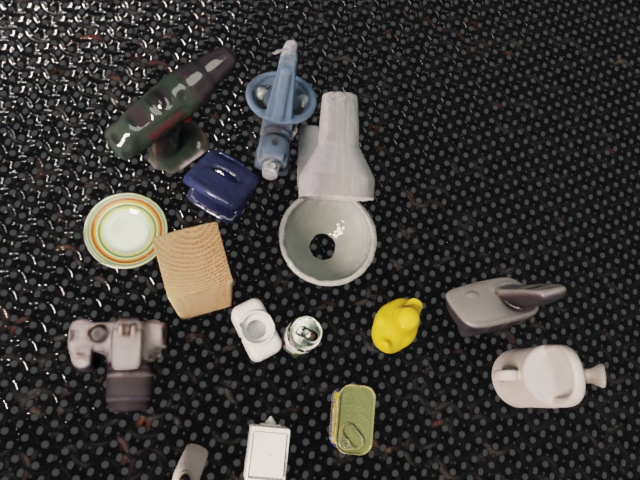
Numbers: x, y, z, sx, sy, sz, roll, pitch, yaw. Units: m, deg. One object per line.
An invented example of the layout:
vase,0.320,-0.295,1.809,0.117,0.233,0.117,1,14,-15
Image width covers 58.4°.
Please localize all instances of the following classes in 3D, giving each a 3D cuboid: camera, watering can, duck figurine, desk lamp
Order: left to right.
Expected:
camera,-0.302,0.187,0.859,0.143,0.100,0.137,0,75,-10
desk lamp,0.018,-0.136,0.943,0.118,0.213,0.203,1,75,-9
duck figurine,0.135,0.140,0.957,0.077,0.086,0.105,38,72,2
watering can,0.371,0.217,0.921,0.173,0.194,0.101,-20,79,-14

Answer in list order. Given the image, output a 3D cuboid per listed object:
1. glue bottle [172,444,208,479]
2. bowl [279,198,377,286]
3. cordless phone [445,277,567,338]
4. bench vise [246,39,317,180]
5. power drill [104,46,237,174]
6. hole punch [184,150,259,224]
glue bottle,-0.186,0.332,0.803,0.037,0.173,0.078,20,73,-4
bowl,0.009,0.003,0.977,0.167,0.074,0.167,3,75,-9
cordless phone,0.304,0.100,0.946,0.148,0.185,0.094,-14,78,-13
bench vise,-0.055,-0.211,0.947,0.121,0.219,0.207,-9,77,-12
power drill,-0.229,-0.195,0.918,0.230,0.208,0.075,-41,85,-17
hole punch,-0.165,-0.098,0.965,0.108,0.091,0.101,30,72,-1
